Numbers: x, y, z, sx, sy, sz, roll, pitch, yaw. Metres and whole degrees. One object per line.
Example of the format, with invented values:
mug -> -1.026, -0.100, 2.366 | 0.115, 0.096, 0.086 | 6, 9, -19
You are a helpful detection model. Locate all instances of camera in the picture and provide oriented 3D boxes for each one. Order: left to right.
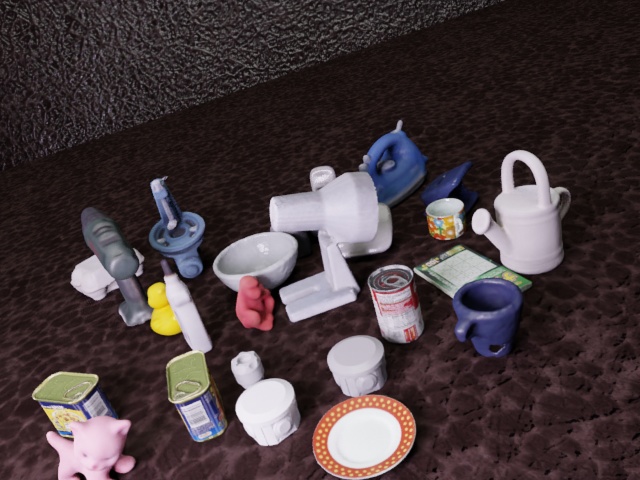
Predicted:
camera -> -0.017, -0.040, 1.196 | 0.136, 0.101, 0.143 | -3, 30, 24

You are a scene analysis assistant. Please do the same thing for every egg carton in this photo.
egg carton -> -0.470, 0.069, 1.275 | 0.107, 0.069, 0.151 | 11, 38, 42

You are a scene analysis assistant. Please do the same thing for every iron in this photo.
iron -> 0.143, -0.162, 1.293 | 0.118, 0.142, 0.259 | 6, 34, 37

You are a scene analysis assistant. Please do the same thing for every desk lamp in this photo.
desk lamp -> 0.009, 0.003, 0.975 | 0.203, 0.214, 0.117 | -21, 27, -8

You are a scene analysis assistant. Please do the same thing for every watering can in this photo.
watering can -> 0.327, -0.047, 0.916 | 0.173, 0.194, 0.100 | -35, 33, -33

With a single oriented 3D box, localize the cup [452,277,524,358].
cup -> 0.223, 0.119, 0.770 | 0.091, 0.095, 0.118 | 13, 39, 44

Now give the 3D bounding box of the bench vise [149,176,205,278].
bench vise -> -0.329, -0.041, 1.239 | 0.122, 0.220, 0.206 | -31, 30, -26

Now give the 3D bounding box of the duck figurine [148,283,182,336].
duck figurine -> -0.285, 0.121, 1.057 | 0.078, 0.086, 0.104 | -32, 31, -28

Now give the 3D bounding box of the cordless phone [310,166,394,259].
cordless phone -> 0.058, -0.058, 1.096 | 0.147, 0.185, 0.094 | -9, 28, 13

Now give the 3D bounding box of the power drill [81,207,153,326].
power drill -> -0.388, 0.053, 1.107 | 0.076, 0.209, 0.228 | -29, 30, -23

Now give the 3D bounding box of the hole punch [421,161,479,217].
hole punch -> 0.262, -0.106, 1.177 | 0.100, 0.091, 0.109 | 4, 33, 34

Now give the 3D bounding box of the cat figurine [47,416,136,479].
cat figurine -> -0.300, 0.271, 0.747 | 0.127, 0.118, 0.067 | -5, 29, 22

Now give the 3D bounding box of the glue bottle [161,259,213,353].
glue bottle -> -0.229, 0.107, 0.956 | 0.037, 0.173, 0.078 | -27, 29, -20

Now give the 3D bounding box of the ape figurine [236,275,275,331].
ape figurine -> -0.115, 0.103, 0.989 | 0.075, 0.092, 0.078 | 8, 36, 39

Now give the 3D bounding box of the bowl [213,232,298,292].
bowl -> -0.115, 0.055, 1.100 | 0.167, 0.075, 0.167 | -13, 27, 7
